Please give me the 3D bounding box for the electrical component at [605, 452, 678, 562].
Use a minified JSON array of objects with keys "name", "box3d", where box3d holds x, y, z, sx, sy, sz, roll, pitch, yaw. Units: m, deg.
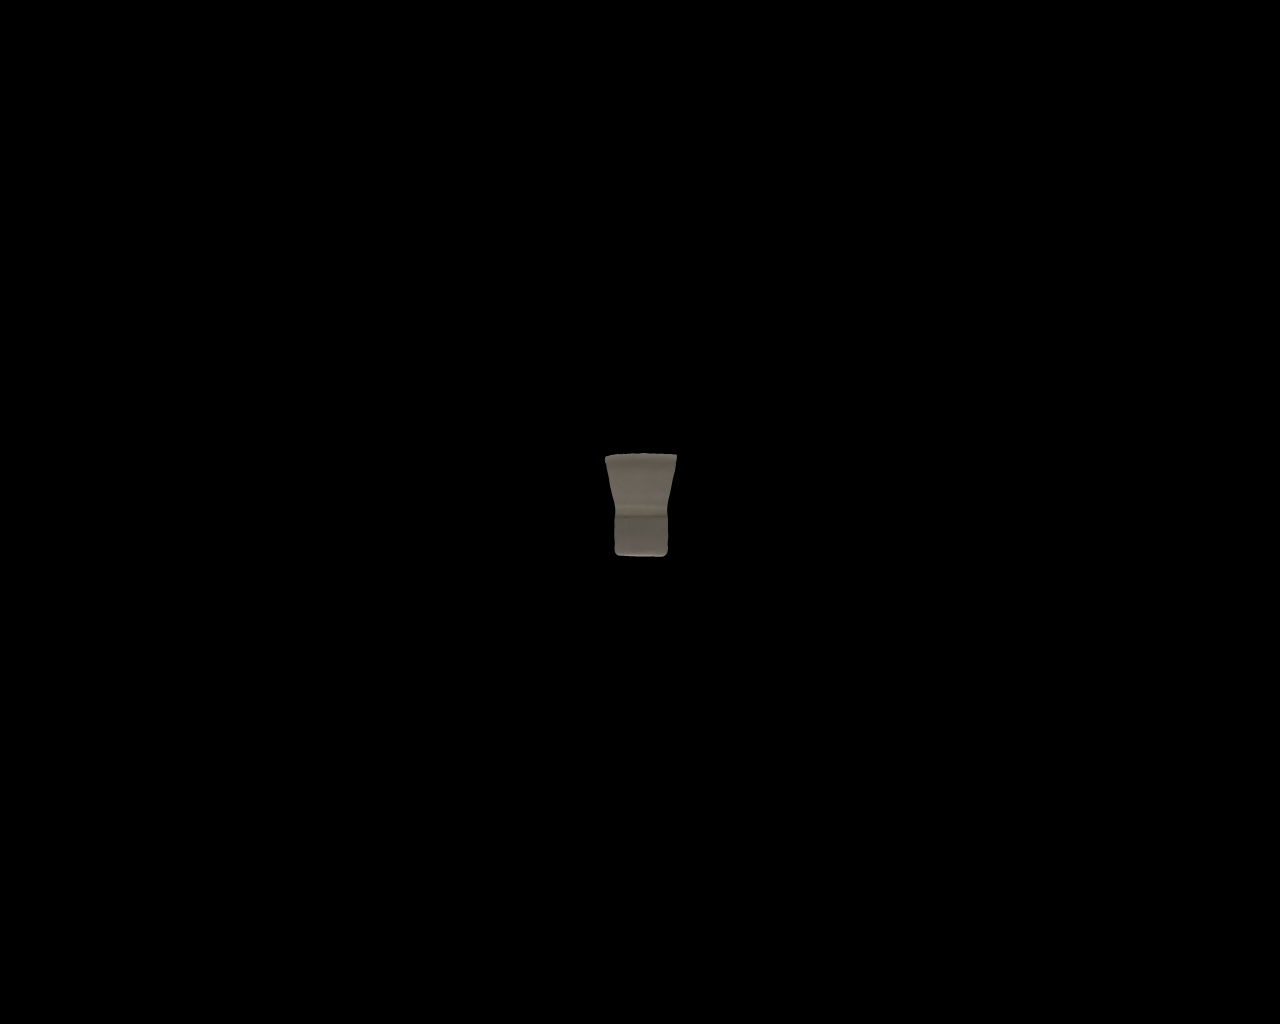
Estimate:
[{"name":"electrical component","box3d":[0.001,-0.003,0.650,0.044,0.065,0.044,0,0,0]}]
